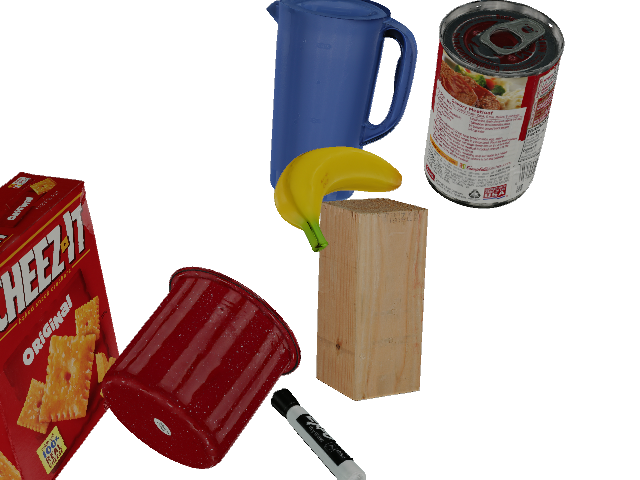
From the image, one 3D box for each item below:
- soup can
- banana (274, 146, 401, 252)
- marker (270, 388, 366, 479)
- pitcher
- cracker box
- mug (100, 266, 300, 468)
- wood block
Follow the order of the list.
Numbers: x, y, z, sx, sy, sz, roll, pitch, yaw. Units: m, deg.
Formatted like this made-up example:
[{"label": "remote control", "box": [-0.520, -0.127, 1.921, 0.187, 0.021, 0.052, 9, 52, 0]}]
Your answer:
[{"label": "soup can", "box": [0.097, -0.077, 0.615, 0.068, 0.068, 0.102, 0, -43, -2]}, {"label": "banana", "box": [0.009, -0.044, 0.858, 0.037, 0.069, 0.197, -34, 2, 30]}, {"label": "marker", "box": [-0.005, 0.153, 0.835, 0.020, 0.020, 0.121, 0, 26, -35]}, {"label": "pitcher", "box": [0.013, -0.169, 1.286, 0.144, 0.243, 0.149, -6, 28, -26]}, {"label": "cracker box", "box": [-0.234, 0.078, 0.852, 0.072, 0.214, 0.164, 7, 32, 18]}, {"label": "mug", "box": [-0.078, 0.078, 0.624, 0.117, 0.093, 0.081, -19, 29, 53]}, {"label": "wood block", "box": [0.055, 0.062, 1.190, 0.090, 0.206, 0.091, -5, 13, -30]}]
